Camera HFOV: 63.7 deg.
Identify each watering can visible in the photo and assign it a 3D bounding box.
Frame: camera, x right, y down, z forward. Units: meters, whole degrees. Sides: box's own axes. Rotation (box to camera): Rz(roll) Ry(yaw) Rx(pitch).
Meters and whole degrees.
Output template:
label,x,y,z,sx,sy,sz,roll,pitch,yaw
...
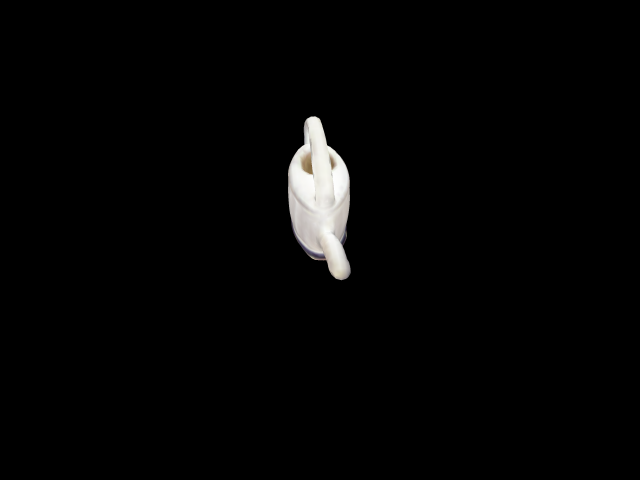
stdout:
label,x,y,z,sx,sy,sz,roll,pitch,yaw
watering can,0.003,-0.043,0.850,0.104,0.356,0.219,-5,-36,-4
